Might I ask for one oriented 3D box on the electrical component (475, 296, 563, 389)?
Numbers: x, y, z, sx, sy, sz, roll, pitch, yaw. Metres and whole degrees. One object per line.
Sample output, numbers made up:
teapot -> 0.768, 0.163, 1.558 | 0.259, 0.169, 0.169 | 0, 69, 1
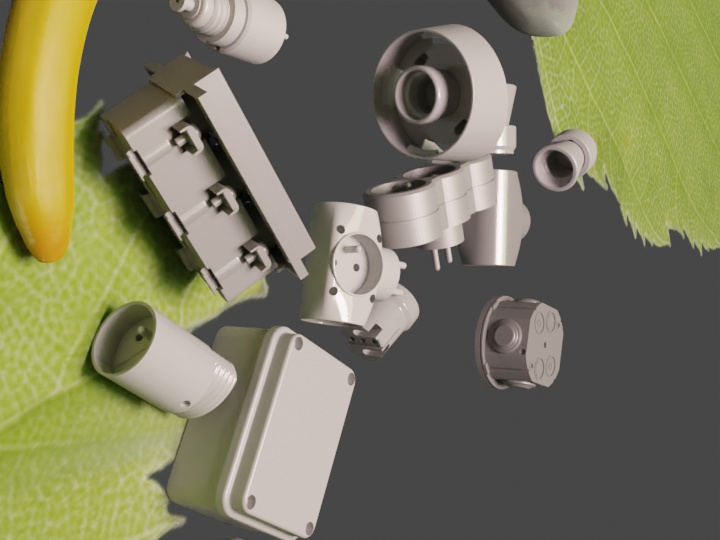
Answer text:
electrical component -> 0.135, 0.062, 0.916 | 0.080, 0.051, 0.080 | -3, 93, -55

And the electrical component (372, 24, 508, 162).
electrical component -> 0.058, -0.124, 0.764 | 0.064, 0.099, 0.099 | -13, 102, -48

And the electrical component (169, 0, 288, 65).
electrical component -> -0.077, -0.144, 0.616 | 0.078, 0.040, 0.040 | 6, 86, -55

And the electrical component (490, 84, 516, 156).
electrical component -> 0.104, -0.121, 0.871 | 0.045, 0.045, 0.055 | -5, 96, -55

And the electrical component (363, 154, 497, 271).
electrical component -> 0.057, -0.037, 0.799 | 0.138, 0.052, 0.073 | -30, 115, -51

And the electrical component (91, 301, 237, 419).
electrical component -> -0.102, 0.054, 0.584 | 0.081, 0.043, 0.043 | 43, 57, -47

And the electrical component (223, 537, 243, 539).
electrical component -> -0.077, 0.190, 0.616 | 0.047, 0.055, 0.055 | -35, 119, -45

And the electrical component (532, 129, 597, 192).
electrical component -> 0.190, -0.102, 0.994 | 0.055, 0.045, 0.045 | -38, 121, -48

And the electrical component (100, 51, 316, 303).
electrical component -> -0.083, -0.047, 0.584 | 0.063, 0.079, 0.121 | -37, 126, -13

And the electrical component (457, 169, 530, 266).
electrical component -> 0.115, -0.041, 0.889 | 0.079, 0.044, 0.077 | 2, 89, -55

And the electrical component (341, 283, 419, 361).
electrical component -> 0.013, 0.036, 0.753 | 0.046, 0.040, 0.040 | -49, 130, -35

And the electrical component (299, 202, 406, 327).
electrical component -> 0.000, 0.000, 0.718 | 0.079, 0.044, 0.077 | 12, 81, -37

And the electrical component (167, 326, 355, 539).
electrical component -> -0.056, 0.096, 0.640 | 0.078, 0.057, 0.113 | 40, 59, -48
